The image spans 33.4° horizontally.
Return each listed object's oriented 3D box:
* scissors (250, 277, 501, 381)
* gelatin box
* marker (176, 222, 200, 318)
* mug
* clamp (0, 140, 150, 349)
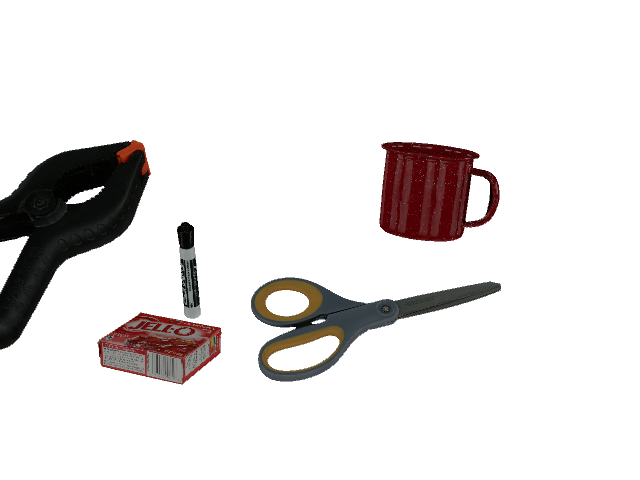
[{"bbox_3d":[0.033,0.045,0.834,0.201,0.096,0.016,-25,-31,-20],"label":"scissors"},{"bbox_3d":[-0.146,0.097,0.977,0.089,0.030,0.073,9,20,21],"label":"gelatin box"},{"bbox_3d":[-0.148,0.033,1.198,0.020,0.121,0.020,-1,31,0],"label":"marker"},{"bbox_3d":[0.111,-0.045,1.010,0.117,0.081,0.093,9,12,17],"label":"mug"},{"bbox_3d":[-0.188,-0.014,0.690,0.120,0.039,0.171,32,55,18],"label":"clamp"}]
